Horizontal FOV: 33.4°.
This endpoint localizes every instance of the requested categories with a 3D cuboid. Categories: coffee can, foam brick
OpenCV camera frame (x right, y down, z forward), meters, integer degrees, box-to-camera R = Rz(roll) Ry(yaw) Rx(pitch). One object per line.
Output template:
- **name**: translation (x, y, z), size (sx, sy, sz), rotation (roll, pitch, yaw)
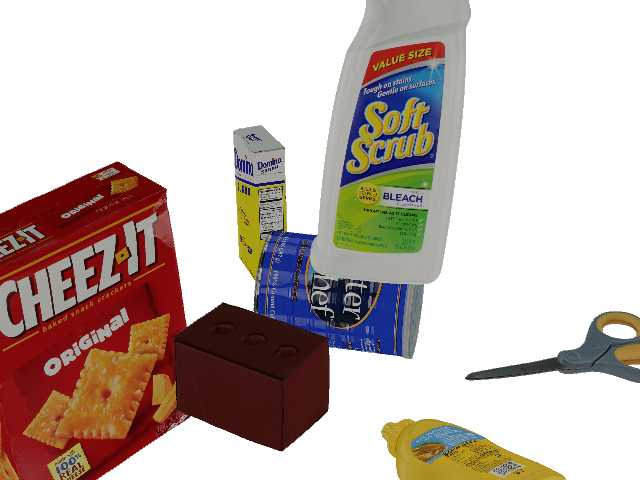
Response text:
- **coffee can**: translation (0.020, 0.048, 0.971), size (0.140, 0.103, 0.102), rotation (6, 1, 10)
- **foam brick**: translation (-0.040, 0.079, 0.625), size (0.078, 0.051, 0.052), rotation (16, 28, 26)

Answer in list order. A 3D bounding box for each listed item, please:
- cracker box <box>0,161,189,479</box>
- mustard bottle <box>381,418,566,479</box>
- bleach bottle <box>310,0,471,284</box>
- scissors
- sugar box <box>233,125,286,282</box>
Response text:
- **cracker box**: translation (-0.179, 0.074, 0.782), size (0.072, 0.214, 0.163), rotation (26, 43, 37)
- **mustard bottle**: translation (0.129, 0.214, 1.009), size (0.096, 0.058, 0.192), rotation (-15, 24, -37)
- **bleach bottle**: translation (0.049, -0.096, 0.750), size (0.102, 0.251, 0.068), rotation (6, 23, 7)
- **scissors**: translation (0.205, 0.088, 0.875), size (0.201, 0.016, 0.096), rotation (3, 31, -10)
- **sugar box**: translation (-0.074, -0.043, 1.305), size (0.048, 0.176, 0.093), rotation (-12, 26, -17)
